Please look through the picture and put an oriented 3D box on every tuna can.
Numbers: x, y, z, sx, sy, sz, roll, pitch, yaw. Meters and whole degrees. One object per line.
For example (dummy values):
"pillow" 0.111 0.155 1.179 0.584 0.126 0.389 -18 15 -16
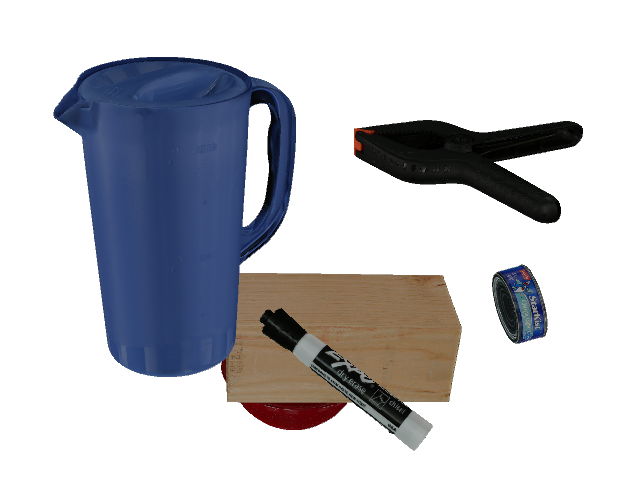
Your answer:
"tuna can" 0.224 0.072 1.207 0.033 0.086 0.086 -15 1 -6

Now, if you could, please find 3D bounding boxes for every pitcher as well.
"pitcher" -0.111 -0.019 0.856 0.149 0.243 0.144 11 27 18

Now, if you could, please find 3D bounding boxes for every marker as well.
"marker" 0.013 0.080 0.636 0.121 0.020 0.020 37 8 11

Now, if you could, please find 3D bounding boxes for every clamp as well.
"clamp" 0.135 -0.081 0.977 0.210 0.036 0.164 13 34 22

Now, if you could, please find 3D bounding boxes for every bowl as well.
"bowl" -0.031 0.164 1.200 0.162 0.055 0.162 3 26 -1

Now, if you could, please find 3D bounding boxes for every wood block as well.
"wood block" 0.016 0.091 0.995 0.206 0.090 0.091 1 30 -7
